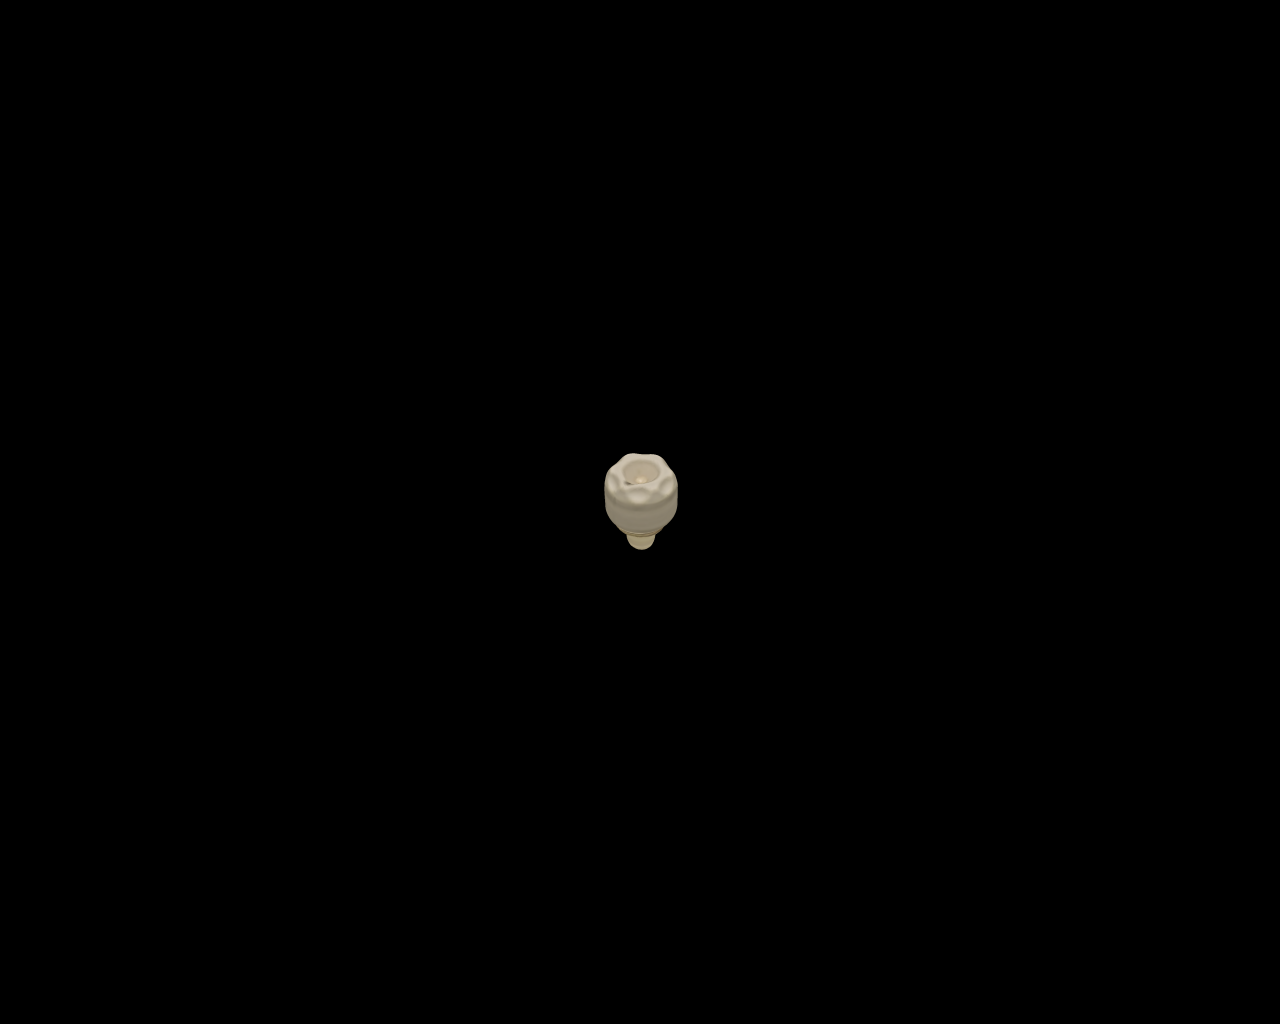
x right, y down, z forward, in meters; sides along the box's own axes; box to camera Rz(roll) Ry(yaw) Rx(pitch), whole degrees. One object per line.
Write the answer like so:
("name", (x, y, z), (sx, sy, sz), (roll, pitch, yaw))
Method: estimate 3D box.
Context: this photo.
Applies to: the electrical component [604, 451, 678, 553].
("electrical component", (0.001, -0.003, 0.650), (0.043, 0.062, 0.043), (0, 43, 0))
